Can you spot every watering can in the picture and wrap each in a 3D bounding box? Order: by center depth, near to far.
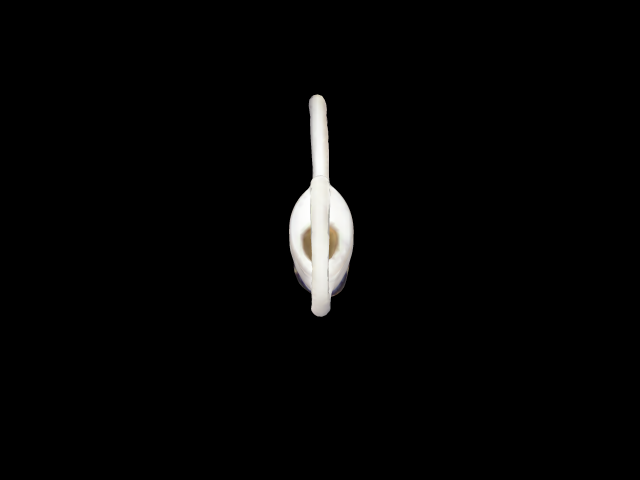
[{"bbox_3d":[0.003,-0.043,0.850,0.104,0.353,0.221,0,-20,0],"label":"watering can"}]
